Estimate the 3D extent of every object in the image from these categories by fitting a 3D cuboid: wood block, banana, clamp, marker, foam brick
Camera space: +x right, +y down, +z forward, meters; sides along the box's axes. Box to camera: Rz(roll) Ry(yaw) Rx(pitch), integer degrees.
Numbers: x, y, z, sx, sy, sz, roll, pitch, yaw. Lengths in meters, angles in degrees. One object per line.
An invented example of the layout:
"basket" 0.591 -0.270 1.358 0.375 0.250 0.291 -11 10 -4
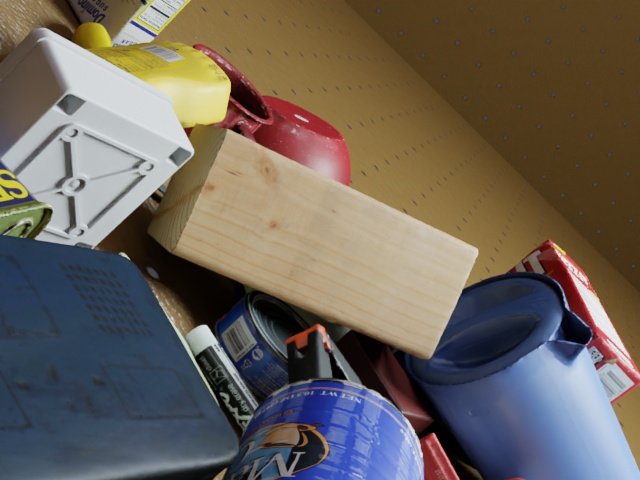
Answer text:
"wood block" -0.005 0.002 0.762 0.205 0.090 0.091 24 1 -22
"banana" -0.170 -0.123 0.869 0.198 0.037 0.069 59 2 31
"clamp" 0.025 0.140 0.689 0.120 0.039 0.171 33 38 -64
"marker" -0.046 0.106 0.665 0.121 0.020 0.020 53 17 17
"foam brick" 0.036 0.116 0.794 0.051 0.053 0.078 23 30 -54

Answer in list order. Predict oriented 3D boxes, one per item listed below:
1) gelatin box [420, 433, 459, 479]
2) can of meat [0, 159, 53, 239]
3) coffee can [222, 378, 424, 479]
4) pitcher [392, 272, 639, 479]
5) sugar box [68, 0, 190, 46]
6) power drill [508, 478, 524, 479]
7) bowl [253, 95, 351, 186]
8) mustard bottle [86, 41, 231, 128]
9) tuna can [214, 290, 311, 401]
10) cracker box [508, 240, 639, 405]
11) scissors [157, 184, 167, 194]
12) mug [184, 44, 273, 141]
"gelatin box" 0.083 0.180 0.734 0.073 0.030 0.089 62 -5 24
"can of meat" -0.193 -0.022 0.514 0.084 0.057 0.102 47 21 7
"coffee can" -0.005 0.143 0.517 0.103 0.103 0.140 45 19 -6
"pitcher" 0.170 0.156 0.863 0.242 0.145 0.149 59 0 -23
"sugar box" -0.148 -0.252 0.968 0.048 0.176 0.093 19 33 -54
"power drill" 0.180 0.255 0.675 0.184 0.057 0.188 62 -14 -12
"bowl" -0.029 -0.096 1.043 0.162 0.055 0.162 26 16 -8
"mustard bottle" -0.157 -0.102 0.742 0.096 0.058 0.191 28 27 29
"tuna can" -0.032 0.077 0.747 0.086 0.034 0.086 42 17 -16
"cracker box" 0.196 0.109 1.021 0.072 0.164 0.213 45 16 -18
"scissors" -0.079 -0.012 0.863 0.201 0.016 0.096 45 18 -11
"mug" -0.095 -0.098 0.911 0.093 0.082 0.117 22 29 -56
